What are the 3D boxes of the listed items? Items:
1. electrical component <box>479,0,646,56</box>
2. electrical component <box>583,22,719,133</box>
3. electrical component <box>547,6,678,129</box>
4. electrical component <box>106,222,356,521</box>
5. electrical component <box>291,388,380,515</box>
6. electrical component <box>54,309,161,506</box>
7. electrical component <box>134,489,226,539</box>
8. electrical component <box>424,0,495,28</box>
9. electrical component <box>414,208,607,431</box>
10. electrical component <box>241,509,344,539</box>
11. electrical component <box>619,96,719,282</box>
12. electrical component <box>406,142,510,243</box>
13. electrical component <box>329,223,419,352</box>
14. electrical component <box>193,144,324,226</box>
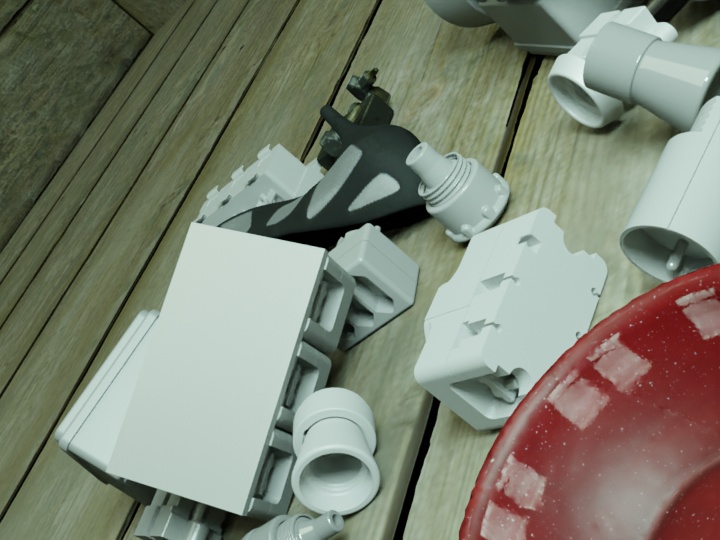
[{"bbox_3d":[0.148,-0.199,0.715,0.108,0.056,0.109,-50,21,0],"label":"electrical component"},{"bbox_3d":[0.142,-0.095,0.522,0.065,0.044,0.044,27,74,27],"label":"electrical component"},{"bbox_3d":[0.139,-0.113,0.603,0.055,0.048,0.066,-45,19,-9],"label":"electrical component"},{"bbox_3d":[-0.070,0.059,0.618,0.089,0.062,0.150,12,77,23],"label":"electrical component"},{"bbox_3d":[-0.013,0.093,0.561,0.045,0.045,0.055,-43,21,18],"label":"electrical component"},{"bbox_3d":[-0.145,0.098,0.743,0.108,0.056,0.108,-58,-14,-19],"label":"electrical component"},{"bbox_3d":[-0.105,0.145,0.664,0.066,0.048,0.055,-19,44,54],"label":"electrical component"},{"bbox_3d":[0.100,-0.241,0.819,0.108,0.108,0.060,-54,27,-9],"label":"electrical component"},{"bbox_3d":[0.068,0.024,0.503,0.056,0.050,0.089,-23,33,51],"label":"electrical component"},{"bbox_3d":[-0.033,0.139,0.541,0.061,0.035,0.035,-36,24,27],"label":"electrical component"},{"bbox_3d":[0.147,-0.037,0.457,0.043,0.043,0.081,-11,44,60],"label":"electrical component"},{"bbox_3d":[0.055,-0.050,0.642,0.048,0.062,0.048,-42,22,21],"label":"electrical component"},{"bbox_3d":[0.000,0.000,0.691,0.066,0.047,0.076,-36,25,32],"label":"electrical component"},{"bbox_3d":[-0.091,-0.056,0.952,0.121,0.063,0.078,-31,28,41],"label":"electrical component"}]
